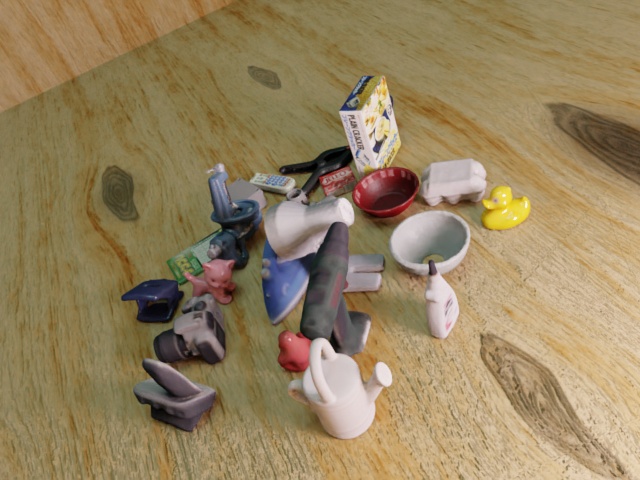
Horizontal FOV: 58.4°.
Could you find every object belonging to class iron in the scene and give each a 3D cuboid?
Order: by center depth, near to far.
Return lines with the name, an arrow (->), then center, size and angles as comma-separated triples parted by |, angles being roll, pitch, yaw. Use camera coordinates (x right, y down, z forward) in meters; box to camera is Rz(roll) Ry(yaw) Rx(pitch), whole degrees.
iron -> -0.086, 0.041, 1.247 | 0.118, 0.142, 0.258 | -4, 44, 20

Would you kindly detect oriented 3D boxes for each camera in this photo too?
camera -> -0.278, 0.191, 1.201 | 0.136, 0.101, 0.143 | -19, 41, 4

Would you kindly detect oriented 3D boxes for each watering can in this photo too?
watering can -> 0.029, 0.235, 0.946 | 0.173, 0.194, 0.100 | -23, 41, -1

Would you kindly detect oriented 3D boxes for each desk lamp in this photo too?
desk lamp -> 0.011, 0.004, 1.189 | 0.202, 0.214, 0.118 | -5, 44, 19

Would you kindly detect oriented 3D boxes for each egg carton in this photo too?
egg carton -> 0.306, -0.133, 1.318 | 0.150, 0.070, 0.107 | -5, 43, 19

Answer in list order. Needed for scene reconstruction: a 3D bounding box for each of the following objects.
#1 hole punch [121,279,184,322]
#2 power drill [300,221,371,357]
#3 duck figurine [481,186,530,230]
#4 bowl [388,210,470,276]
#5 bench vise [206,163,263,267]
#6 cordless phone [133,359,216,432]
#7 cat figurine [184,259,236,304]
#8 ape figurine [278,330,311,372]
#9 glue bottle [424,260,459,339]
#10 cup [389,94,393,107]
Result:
hole punch -> -0.388, 0.127, 1.327 | 0.108, 0.091, 0.101 | -3, 44, 21
power drill -> 0.032, 0.110, 1.069 | 0.075, 0.209, 0.230 | -1, 45, 23
duck figurine -> 0.389, -0.077, 1.209 | 0.104, 0.086, 0.077 | -17, 41, 6
bowl -> 0.229, 0.020, 1.183 | 0.167, 0.075, 0.167 | -12, 42, 11
bench vise -> -0.210, -0.057, 1.348 | 0.121, 0.220, 0.207 | -12, 42, 11
cordless phone -> -0.292, 0.263, 1.064 | 0.147, 0.185, 0.094 | 4, 47, 27
cat figurine -> -0.244, 0.085, 1.288 | 0.127, 0.118, 0.067 | -6, 43, 18
ape figurine -> -0.052, 0.205, 1.093 | 0.078, 0.092, 0.076 | -35, 42, -15
glue bottle -> 0.212, 0.099, 1.029 | 0.037, 0.173, 0.078 | 10, 50, 32
cup -> 0.173, -0.339, 1.581 | 0.092, 0.095, 0.117 | -31, 41, -10
